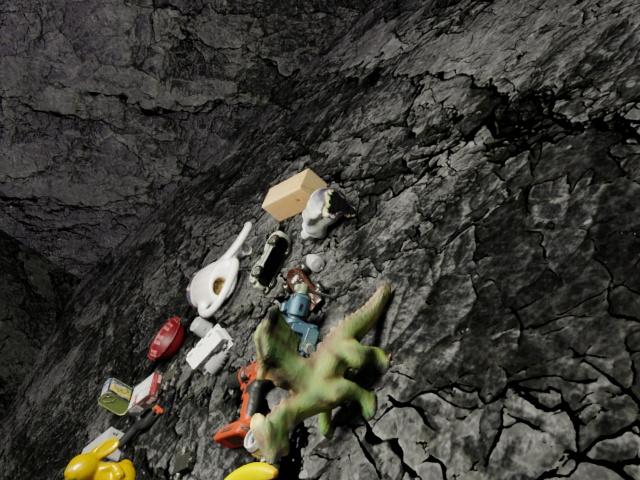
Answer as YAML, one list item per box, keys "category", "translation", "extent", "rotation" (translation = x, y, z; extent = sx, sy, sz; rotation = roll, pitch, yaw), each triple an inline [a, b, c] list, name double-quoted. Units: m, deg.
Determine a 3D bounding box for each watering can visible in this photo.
- category: "watering can"
  translation: [-0.332, 0.107, 1.718]
  extent: [0.222, 0.103, 0.355]
  rotation: [-21, 41, 45]

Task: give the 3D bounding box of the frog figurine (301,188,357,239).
- category: "frog figurine"
  translation: [0.004, -0.073, 1.441]
  extent: [0.139, 0.123, 0.157]
  rotation: [-27, -4, -41]

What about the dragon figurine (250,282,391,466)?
- category: "dragon figurine"
  translation: [-0.005, 0.204, 0.939]
  extent: [0.120, 0.240, 0.419]
  rotation: [-27, 35, 49]
